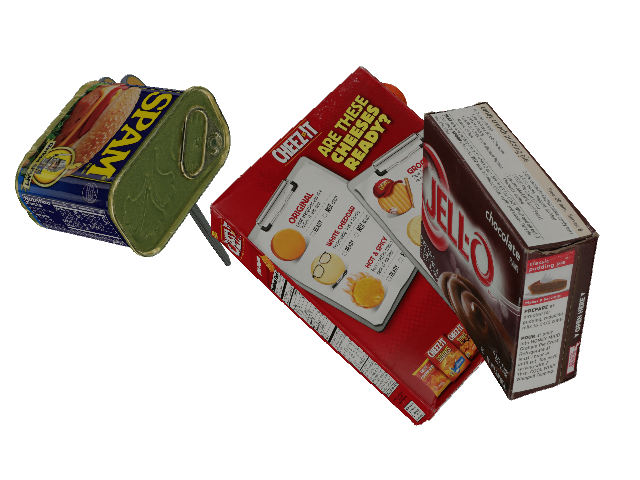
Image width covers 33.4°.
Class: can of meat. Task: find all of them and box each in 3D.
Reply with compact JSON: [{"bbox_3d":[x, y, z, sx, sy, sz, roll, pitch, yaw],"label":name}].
[{"bbox_3d":[-0.116,-0.046,0.620,0.084,0.102,0.057,11,-36,32],"label":"can of meat"}]

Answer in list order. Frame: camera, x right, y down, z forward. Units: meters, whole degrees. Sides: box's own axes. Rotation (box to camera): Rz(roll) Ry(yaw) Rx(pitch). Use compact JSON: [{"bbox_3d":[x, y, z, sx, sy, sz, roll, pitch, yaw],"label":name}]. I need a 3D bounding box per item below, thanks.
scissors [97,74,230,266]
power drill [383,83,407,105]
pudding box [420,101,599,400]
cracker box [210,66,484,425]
[{"bbox_3d":[-0.137,-0.074,0.982,0.016,0.201,0.096,-28,26,20],"label":"scissors"},{"bbox_3d":[0.045,-0.031,0.981,0.057,0.188,0.184,8,32,9],"label":"power drill"},{"bbox_3d":[0.083,0.002,0.498,0.039,0.090,0.113,-15,41,-13],"label":"pudding box"},{"bbox_3d":[0.050,0.003,0.784,0.164,0.214,0.072,-45,-10,-19],"label":"cracker box"}]
